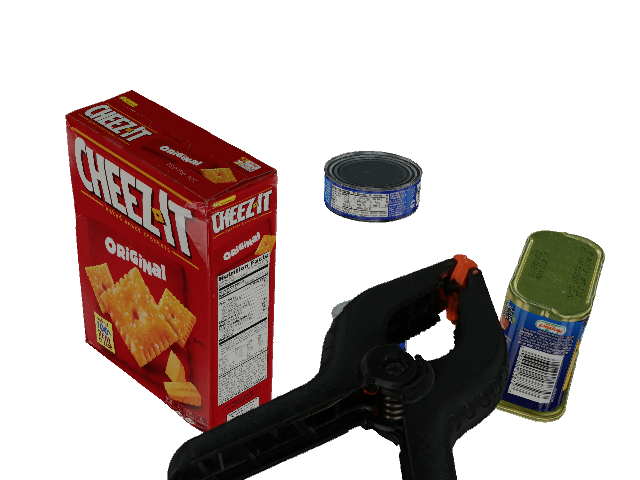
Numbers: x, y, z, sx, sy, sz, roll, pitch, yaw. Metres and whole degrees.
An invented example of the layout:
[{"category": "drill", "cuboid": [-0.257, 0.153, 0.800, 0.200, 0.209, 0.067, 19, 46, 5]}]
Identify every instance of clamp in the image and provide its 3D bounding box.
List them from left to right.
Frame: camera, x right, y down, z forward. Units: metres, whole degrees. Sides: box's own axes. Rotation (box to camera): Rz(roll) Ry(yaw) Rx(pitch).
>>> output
[{"category": "clamp", "cuboid": [0.035, 0.071, 0.431, 0.120, 0.039, 0.171, 31, 51, 22]}]

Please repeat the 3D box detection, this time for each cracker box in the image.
[{"category": "cracker box", "cuboid": [-0.113, 0.019, 0.799, 0.164, 0.214, 0.072, 30, 43, 34]}]

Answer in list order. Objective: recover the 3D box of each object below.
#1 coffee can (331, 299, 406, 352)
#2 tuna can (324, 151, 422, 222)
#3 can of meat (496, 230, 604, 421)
[{"category": "coffee can", "cuboid": [0.068, 0.161, 1.458, 0.103, 0.140, 0.103, -1, 17, 0]}, {"category": "tuna can", "cuboid": [0.045, -0.047, 0.935, 0.086, 0.034, 0.086, 1, 26, -1]}, {"category": "can of meat", "cuboid": [0.145, 0.052, 0.693, 0.057, 0.084, 0.102, 17, 34, 13]}]
